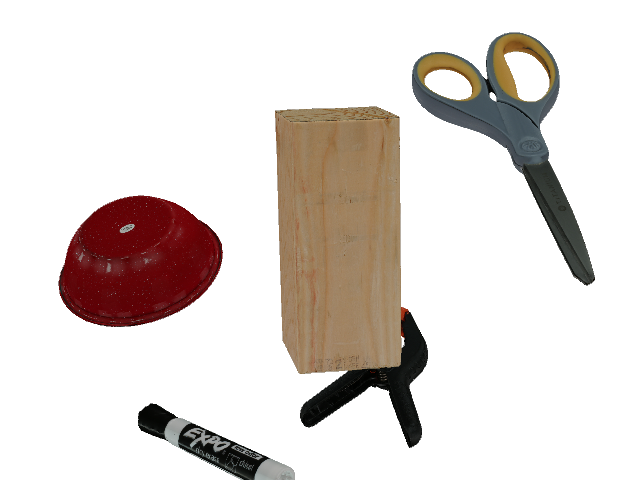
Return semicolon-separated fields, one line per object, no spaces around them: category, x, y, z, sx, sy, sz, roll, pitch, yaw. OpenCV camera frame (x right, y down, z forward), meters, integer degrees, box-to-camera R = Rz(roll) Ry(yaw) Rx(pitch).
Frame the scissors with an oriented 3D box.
scissors;0.096;-0.053;0.591;0.096;0.201;0.016;2;-44;6

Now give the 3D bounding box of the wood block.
wood block;0.015;-0.003;0.891;0.090;0.206;0.091;-3;13;-9

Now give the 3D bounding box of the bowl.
bowl;-0.177;0.007;1.014;0.162;0.055;0.162;-6;41;5

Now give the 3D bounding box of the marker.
marker;-0.066;0.123;0.638;0.121;0.020;0.020;16;10;38

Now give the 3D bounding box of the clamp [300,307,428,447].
clamp;0.068;0.136;1.059;0.120;0.039;0.171;19;49;22
